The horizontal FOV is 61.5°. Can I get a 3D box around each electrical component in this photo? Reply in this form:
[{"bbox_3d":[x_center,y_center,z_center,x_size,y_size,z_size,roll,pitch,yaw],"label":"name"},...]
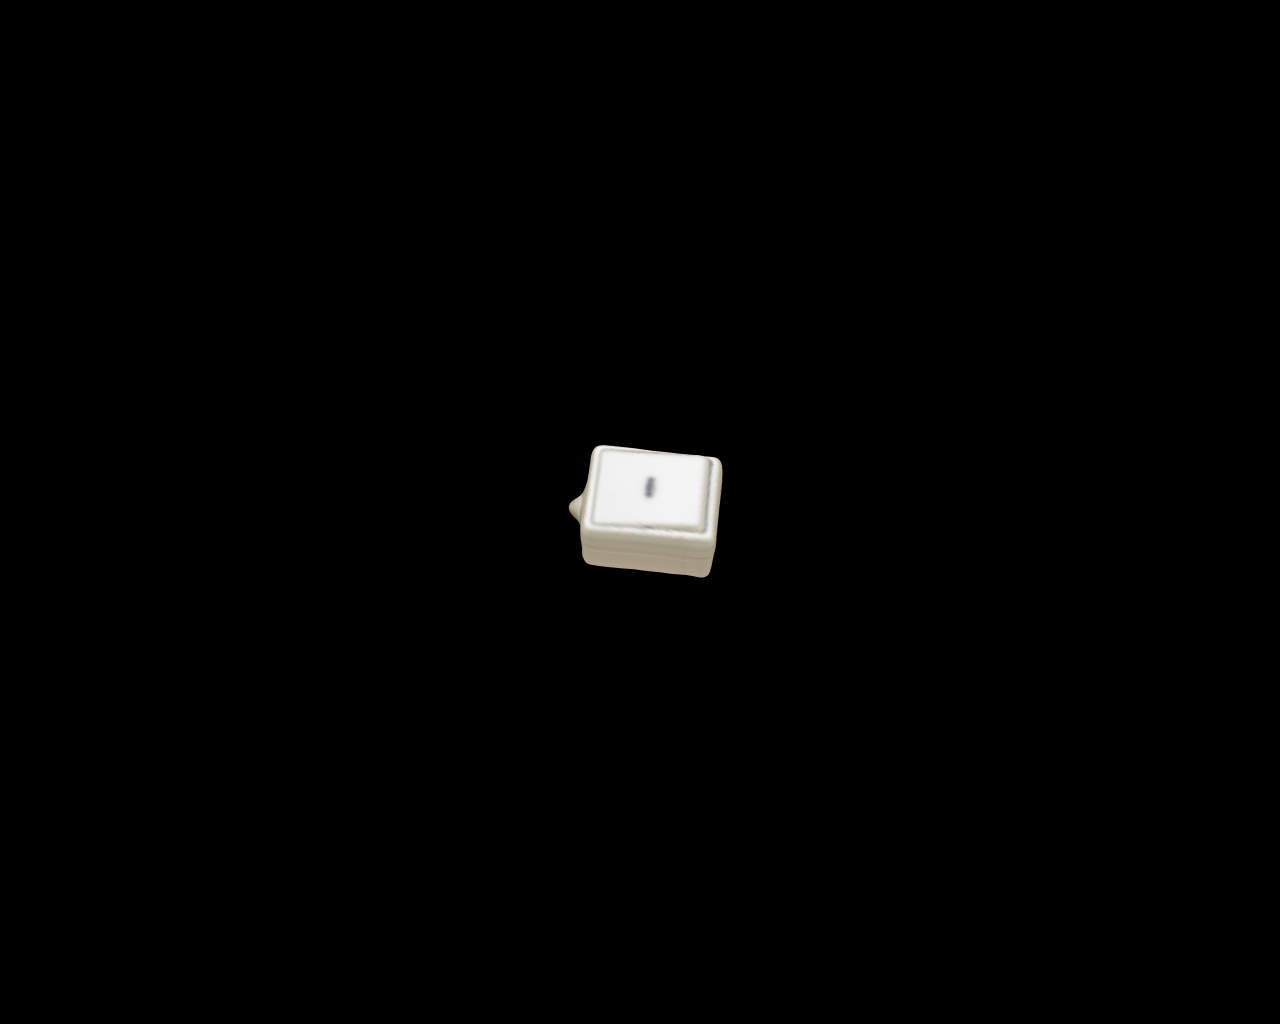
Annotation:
[{"bbox_3d":[0.001,-0.003,0.650,0.096,0.062,0.061,6,-27,3],"label":"electrical component"}]
